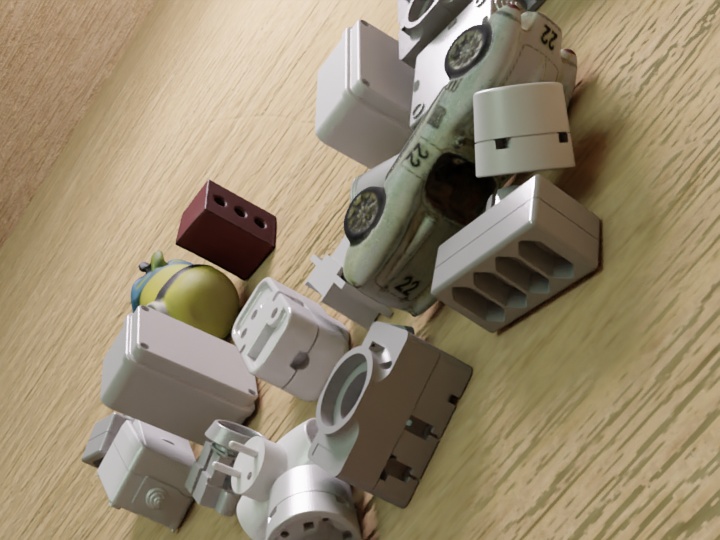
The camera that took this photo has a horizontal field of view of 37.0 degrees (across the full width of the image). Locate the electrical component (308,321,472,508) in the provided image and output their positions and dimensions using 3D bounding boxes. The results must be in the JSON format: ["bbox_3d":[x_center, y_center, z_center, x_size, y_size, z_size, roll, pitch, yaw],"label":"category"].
[{"bbox_3d":[0.013,0.080,0.616,0.089,0.056,0.050,-63,23,-6],"label":"electrical component"}]

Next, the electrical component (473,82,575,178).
[{"bbox_3d":[0.090,-0.078,0.601,0.055,0.055,0.047,2,99,65],"label":"electrical component"}]

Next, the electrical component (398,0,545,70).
[{"bbox_3d":[0.102,-0.234,0.795,0.186,0.060,0.105,-45,27,32],"label":"electrical component"}]

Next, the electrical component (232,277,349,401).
[{"bbox_3d":[-0.048,0.051,0.771,0.053,0.059,0.095,-58,23,6],"label":"electrical component"}]

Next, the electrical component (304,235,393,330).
[{"bbox_3d":[0.000,0.000,0.757,0.063,0.042,0.081,-56,24,2],"label":"electrical component"}]

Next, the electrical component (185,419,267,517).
[{"bbox_3d":[-0.096,0.142,0.783,0.066,0.048,0.055,18,87,67],"label":"electrical component"}]

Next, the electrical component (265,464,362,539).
[{"bbox_3d":[-0.028,0.147,0.625,0.055,0.055,0.047,-52,20,19],"label":"electrical component"}]

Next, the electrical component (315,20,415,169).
[{"bbox_3d":[0.012,-0.135,0.843,0.057,0.078,0.113,-49,25,32],"label":"electrical component"}]

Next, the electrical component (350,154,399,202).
[{"bbox_3d":[0.021,-0.055,0.774,0.081,0.043,0.043,-22,43,56],"label":"electrical component"}]

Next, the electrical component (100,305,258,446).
[{"bbox_3d":[-0.143,0.086,0.859,0.057,0.113,0.078,-56,23,18],"label":"electrical component"}]

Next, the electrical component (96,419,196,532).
[{"bbox_3d":[-0.169,0.166,0.883,0.061,0.062,0.096,-62,23,-3],"label":"electrical component"}]

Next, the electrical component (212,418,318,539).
[{"bbox_3d":[-0.053,0.127,0.666,0.077,0.079,0.043,-51,29,21],"label":"electrical component"}]

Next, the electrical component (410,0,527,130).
[{"bbox_3d":[0.080,-0.136,0.743,0.100,0.048,0.099,-40,30,39],"label":"electrical component"}]

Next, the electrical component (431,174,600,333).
[{"bbox_3d":[0.087,-0.021,0.595,0.083,0.047,0.075,-38,28,42],"label":"electrical component"}]

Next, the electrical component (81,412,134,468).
[{"bbox_3d":[-0.201,0.145,0.966,0.047,0.066,0.076,-30,37,50],"label":"electrical component"}]
